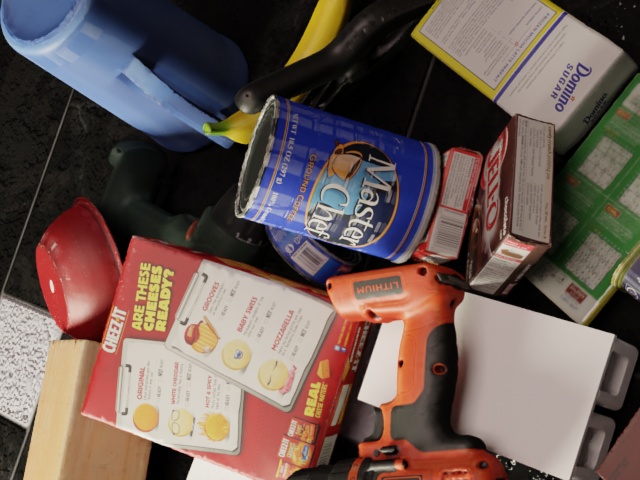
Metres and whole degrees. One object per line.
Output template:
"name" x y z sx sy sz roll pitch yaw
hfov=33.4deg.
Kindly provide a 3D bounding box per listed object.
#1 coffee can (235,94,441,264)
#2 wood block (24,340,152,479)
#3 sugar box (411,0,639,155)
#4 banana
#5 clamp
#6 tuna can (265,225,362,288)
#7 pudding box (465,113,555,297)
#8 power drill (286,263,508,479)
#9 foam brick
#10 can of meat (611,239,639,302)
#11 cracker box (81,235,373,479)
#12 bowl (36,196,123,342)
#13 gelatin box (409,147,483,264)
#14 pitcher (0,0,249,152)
"coffee can" 0.013 -0.048 0.861 0.103 0.140 0.103 -164 90 -77
"wood block" -0.220 0.204 1.012 0.091 0.090 0.206 -8 70 56
"sugar box" 0.165 -0.156 0.880 0.093 0.048 0.176 -51 56 13
"banana" -0.026 -0.159 1.009 0.037 0.069 0.198 39 89 26
"clamp" 0.022 -0.155 0.956 0.210 0.164 0.036 -37 77 -4
"tuna can" -0.006 0.001 0.933 0.034 0.086 0.086 -47 54 18
"pudding box" 0.144 -0.025 0.813 0.090 0.039 0.113 114 165 -58
"power drill" 0.047 0.118 0.795 0.185 0.057 0.187 -11 75 31
"foam brick" 0.237 0.146 0.726 0.053 0.051 0.078 40 101 39
"can of meat" 0.269 0.019 0.739 0.084 0.057 0.102 44 104 35
"cracker box" -0.077 0.103 0.913 0.214 0.072 0.164 17 91 17
"bowl" -0.240 0.041 1.060 0.162 0.055 0.162 40 138 48
"gelatin box" 0.102 -0.026 0.871 0.073 0.030 0.089 144 141 -80
"pitcher" -0.177 -0.176 1.017 0.149 0.242 0.145 -3 75 29
